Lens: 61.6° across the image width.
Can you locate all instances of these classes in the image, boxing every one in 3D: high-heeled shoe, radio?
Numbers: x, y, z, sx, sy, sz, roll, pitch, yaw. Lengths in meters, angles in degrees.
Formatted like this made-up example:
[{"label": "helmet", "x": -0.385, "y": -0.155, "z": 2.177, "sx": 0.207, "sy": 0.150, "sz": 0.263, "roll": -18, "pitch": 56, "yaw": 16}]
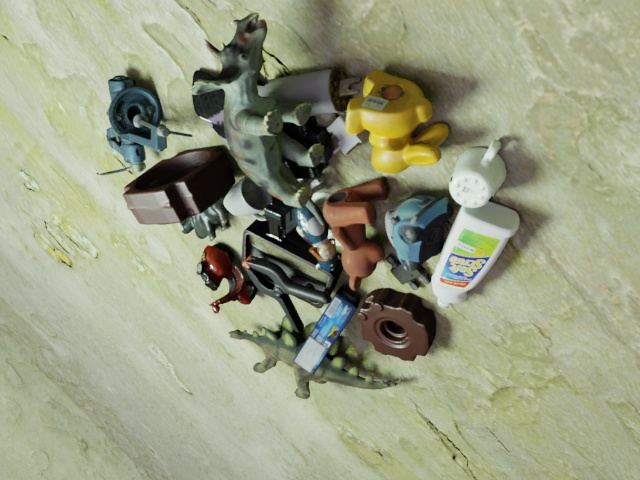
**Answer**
[{"label": "high-heeled shoe", "x": -0.172, "y": -0.231, "z": 1.103, "sx": 0.086, "sy": 0.145, "sz": 0.249, "roll": -30, "pitch": 75, "yaw": 13}, {"label": "radio", "x": -0.066, "y": 0.052, "z": 1.218, "sx": 0.230, "sy": 0.073, "sz": 0.131, "roll": 28, "pitch": 134, "yaw": 13}]

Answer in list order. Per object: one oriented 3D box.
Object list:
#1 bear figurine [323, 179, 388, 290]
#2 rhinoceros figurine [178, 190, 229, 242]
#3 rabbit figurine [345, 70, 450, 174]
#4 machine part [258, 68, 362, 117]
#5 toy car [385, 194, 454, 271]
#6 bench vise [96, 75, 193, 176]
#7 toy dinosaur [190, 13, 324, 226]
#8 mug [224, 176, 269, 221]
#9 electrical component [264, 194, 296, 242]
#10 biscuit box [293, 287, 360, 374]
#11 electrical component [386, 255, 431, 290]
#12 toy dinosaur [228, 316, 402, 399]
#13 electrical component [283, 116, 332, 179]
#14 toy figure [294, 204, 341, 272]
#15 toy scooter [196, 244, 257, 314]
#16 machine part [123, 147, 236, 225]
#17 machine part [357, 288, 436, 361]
[{"label": "bear figurine", "x": 0.084, "y": -0.004, "z": 1.047, "sx": 0.132, "sy": 0.120, "sz": 0.195, "roll": -8, "pitch": 120, "yaw": 33}, {"label": "rhinoceros figurine", "x": -0.269, "y": -0.057, "z": 1.271, "sx": 0.112, "sy": 0.073, "sz": 0.190, "roll": 49, "pitch": 134, "yaw": -9}, {"label": "rabbit figurine", "x": 0.133, "y": -0.180, "z": 0.905, "sx": 0.163, "sy": 0.122, "sz": 0.173, "roll": 13, "pitch": 144, "yaw": 13}, {"label": "machine part", "x": -0.035, "y": -0.257, "z": 0.960, "sx": 0.243, "sy": 0.079, "sz": 0.079, "roll": 1, "pitch": 123, "yaw": 32}, {"label": "toy car", "x": 0.173, "y": -0.025, "z": 0.994, "sx": 0.103, "sy": 0.109, "sz": 0.161, "roll": 42, "pitch": 152, "yaw": 32}, {"label": "bench vise", "x": -0.396, "y": -0.236, "z": 1.173, "sx": 0.241, "sy": 0.129, "sz": 0.223, "roll": 25, "pitch": 117, "yaw": 40}, {"label": "toy dinosaur", "x": -0.105, "y": -0.175, "z": 0.949, "sx": 0.192, "sy": 0.131, "sz": 0.404, "roll": 25, "pitch": 147, "yaw": 28}, {"label": "mug", "x": -0.155, "y": -0.085, "z": 1.179, "sx": 0.109, "sy": 0.081, "sz": 0.107, "roll": 43, "pitch": 148, "yaw": -25}, {"label": "electrical component", "x": -0.079, "y": -0.064, "z": 1.139, "sx": 0.048, "sy": 0.075, "sz": 0.119, "roll": 24, "pitch": 130, "yaw": 26}, {"label": "biscuit box", "x": 0.016, "y": 0.207, "z": 1.233, "sx": 0.059, "sy": 0.063, "sz": 0.202, "roll": 33, "pitch": 106, "yaw": 6}, {"label": "electrical component", "x": 0.180, "y": 0.061, "z": 1.099, "sx": 0.094, "sy": 0.021, "sz": 0.063, "roll": 47, "pitch": 135, "yaw": -5}, {"label": "toy dinosaur", "x": -0.027, "y": 0.305, "z": 1.368, "sx": 0.472, "sy": 0.105, "sz": 0.198, "roll": 18, "pitch": 128, "yaw": 16}, {"label": "electrical component", "x": -0.043, "y": -0.179, "z": 1.040, "sx": 0.134, "sy": 0.058, "sz": 0.114, "roll": 1, "pitch": 125, "yaw": 34}, {"label": "toy figure", "x": -0.004, "y": -0.003, "z": 1.104, "sx": 0.064, "sy": 0.058, "sz": 0.154, "roll": -23, "pitch": 99, "yaw": 15}, {"label": "toy scooter", "x": -0.247, "y": 0.105, "z": 1.336, "sx": 0.075, "sy": 0.135, "sz": 0.183, "roll": -26, "pitch": 105, "yaw": 45}, {"label": "machine part", "x": -0.300, "y": -0.116, "z": 1.156, "sx": 0.202, "sy": 0.201, "sz": 0.087, "roll": -2, "pitch": 123, "yaw": 34}, {"label": "machine part", "x": 0.168, "y": 0.189, "z": 1.181, "sx": 0.180, "sy": 0.056, "sz": 0.179, "roll": 17, "pitch": 132, "yaw": 21}]
